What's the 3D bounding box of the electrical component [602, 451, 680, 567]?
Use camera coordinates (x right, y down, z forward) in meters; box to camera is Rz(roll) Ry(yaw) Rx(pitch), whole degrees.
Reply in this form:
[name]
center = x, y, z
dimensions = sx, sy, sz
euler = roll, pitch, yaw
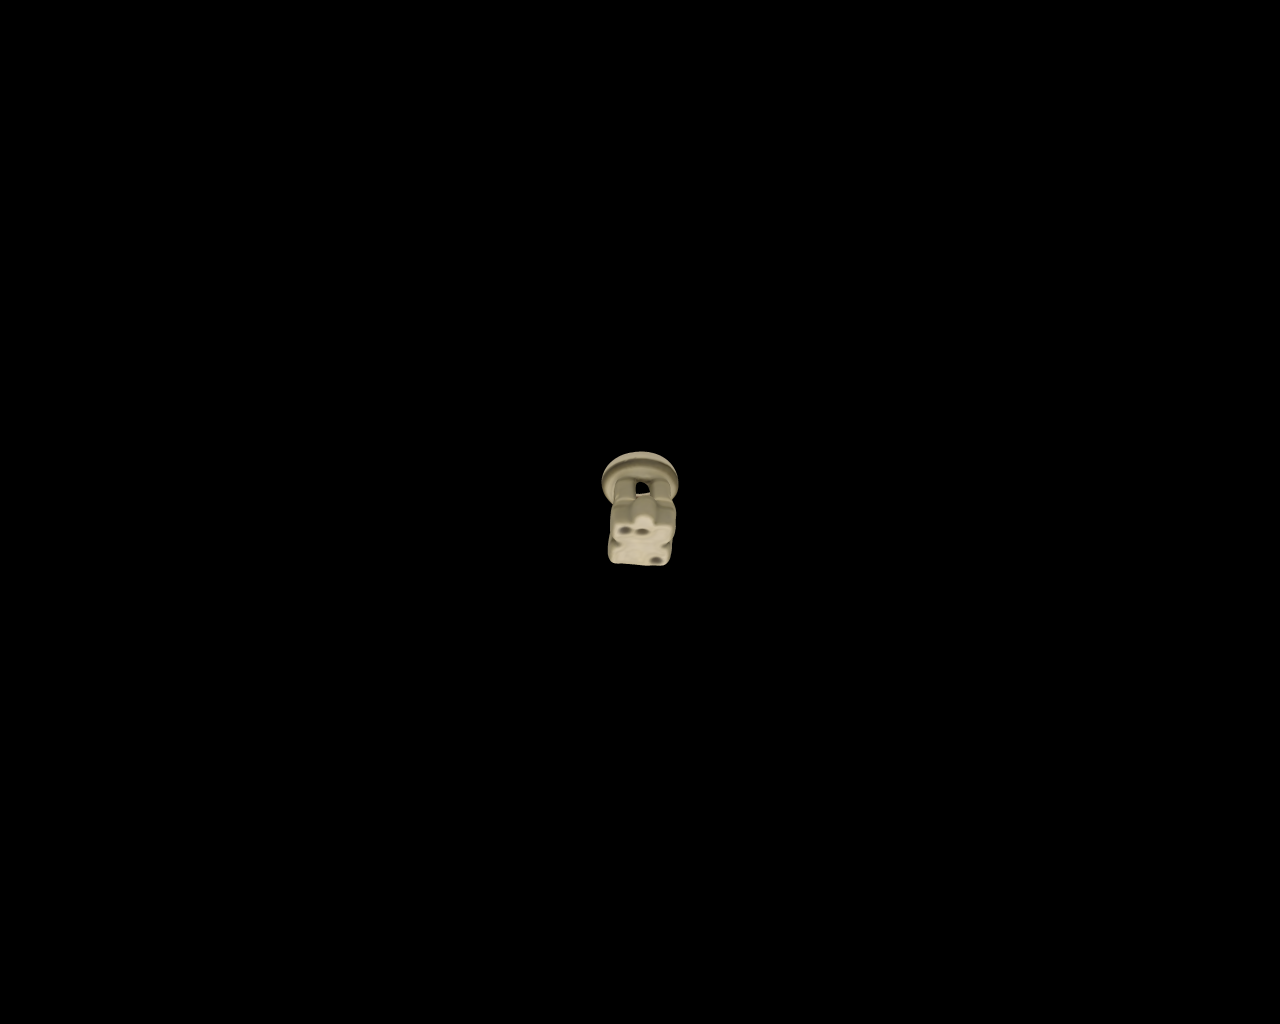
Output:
[electrical component]
center = 0.001, -0.003, 0.650
dimensions = 0.048, 0.055, 0.066
euler = 3, -37, -4
